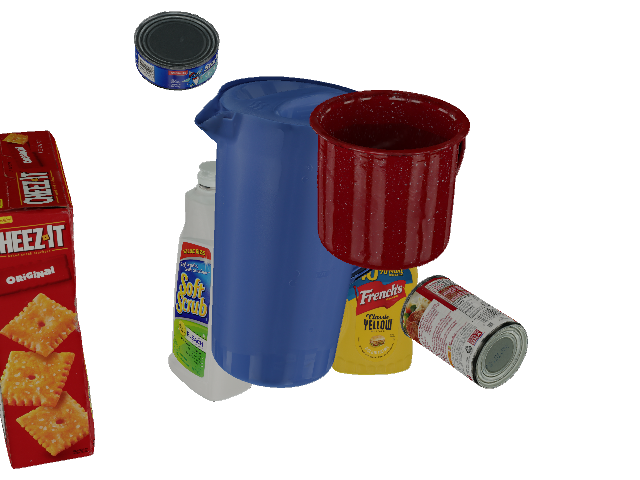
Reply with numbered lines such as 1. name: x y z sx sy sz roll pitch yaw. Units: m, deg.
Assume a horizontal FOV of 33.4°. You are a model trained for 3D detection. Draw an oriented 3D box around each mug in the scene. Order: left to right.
1. mug: 0.047 -0.040 0.645 0.093 0.081 0.117 24 37 35

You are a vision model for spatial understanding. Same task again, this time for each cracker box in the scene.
1. cracker box: -0.225 0.041 0.833 0.072 0.214 0.164 -7 27 -17

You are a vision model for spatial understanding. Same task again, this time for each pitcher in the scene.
1. pitcher: -0.018 -0.006 0.882 0.149 0.243 0.144 16 25 20

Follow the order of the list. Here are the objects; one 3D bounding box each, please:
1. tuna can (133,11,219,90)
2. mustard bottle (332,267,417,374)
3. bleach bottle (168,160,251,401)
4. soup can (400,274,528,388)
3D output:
1. tuna can: -0.147 -0.193 1.088 0.086 0.086 0.034 0 -38 -8
2. mustard bottle: 0.062 0.055 1.216 0.096 0.192 0.058 1 14 -11
3. bleach bottle: -0.113 0.036 1.098 0.067 0.251 0.103 -17 33 -33
4. soup can: 0.132 0.083 0.981 0.068 0.068 0.102 0 23 -40
